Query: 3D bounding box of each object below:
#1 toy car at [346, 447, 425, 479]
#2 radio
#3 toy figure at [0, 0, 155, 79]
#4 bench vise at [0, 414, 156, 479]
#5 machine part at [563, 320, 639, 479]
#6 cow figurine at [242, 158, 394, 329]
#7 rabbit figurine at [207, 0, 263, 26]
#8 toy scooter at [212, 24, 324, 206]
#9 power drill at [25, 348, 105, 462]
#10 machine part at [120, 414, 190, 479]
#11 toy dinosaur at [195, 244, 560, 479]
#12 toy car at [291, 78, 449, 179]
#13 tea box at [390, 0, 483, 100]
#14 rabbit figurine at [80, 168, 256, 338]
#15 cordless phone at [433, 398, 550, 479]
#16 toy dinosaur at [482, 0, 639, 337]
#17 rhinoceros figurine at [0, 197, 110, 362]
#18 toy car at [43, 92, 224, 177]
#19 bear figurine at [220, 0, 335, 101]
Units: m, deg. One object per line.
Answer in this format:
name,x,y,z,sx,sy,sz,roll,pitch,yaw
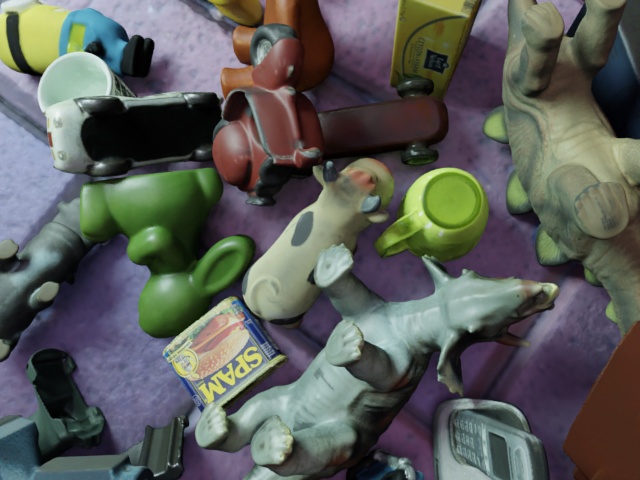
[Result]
toy car,0.066,0.284,0.493,0.103,0.109,0.161,27,69,-18
radio,0.316,-0.125,0.524,0.073,0.131,0.229,-13,79,2
toy figure,-0.287,-0.223,0.618,0.180,0.082,0.089,17,79,5
bench vise,-0.243,0.277,0.451,0.224,0.129,0.240,-5,89,-3
machine part,0.320,0.148,0.440,0.201,0.087,0.201,10,109,-22
cow figurine,-0.001,-0.002,0.530,0.085,0.127,0.195,40,88,7
rabbit figurine,-0.103,-0.335,0.623,0.173,0.122,0.162,-12,88,16
toy scooter,-0.046,-0.093,0.505,0.075,0.183,0.135,-8,58,-30
power drill,-0.344,0.199,0.545,0.207,0.086,0.232,-35,80,-6
machine part,-0.190,0.235,0.534,0.139,0.084,0.039,-33,122,8
toy dinosaur,0.025,0.146,0.500,0.404,0.192,0.131,-48,38,13
toy car,0.036,-0.116,0.582,0.202,0.053,0.089,-6,87,15
tea box,0.120,-0.223,0.539,0.068,0.169,0.098,23,80,7
rabbit figurine,-0.148,0.015,0.563,0.159,0.121,0.170,-6,97,-3
cordless phone,0.157,0.212,0.449,0.089,0.184,0.146,-2,79,0
toy dinosaur,0.237,-0.050,0.482,0.105,0.198,0.471,-14,85,3
rhinoceros figurine,-0.292,0.040,0.556,0.073,0.112,0.190,37,78,-6
toy car,-0.171,-0.110,0.544,0.056,0.202,0.073,10,111,38
bear figurine,-0.049,-0.240,0.526,0.132,0.195,0.120,-3,54,10
